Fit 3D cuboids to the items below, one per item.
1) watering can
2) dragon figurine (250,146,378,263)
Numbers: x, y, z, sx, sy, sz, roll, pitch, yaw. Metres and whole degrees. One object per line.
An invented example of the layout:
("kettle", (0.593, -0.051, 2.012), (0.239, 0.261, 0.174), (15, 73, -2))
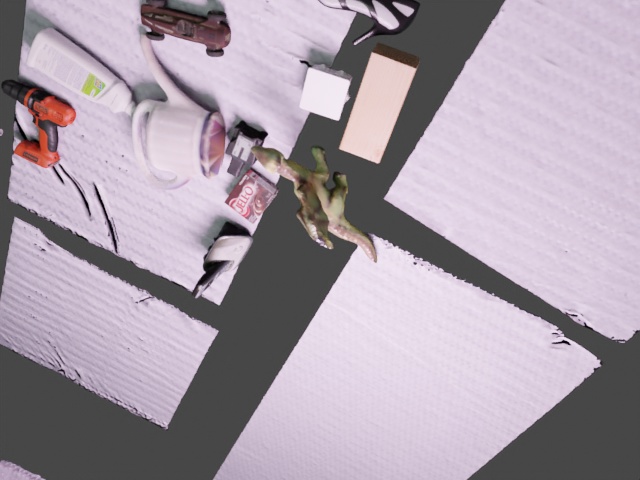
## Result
("watering can", (-0.319, -0.269, 1.155), (0.224, 0.106, 0.341), (11, 113, 8))
("dragon figurine", (0.003, -0.056, 1.111), (0.121, 0.247, 0.407), (-34, 105, 25))
